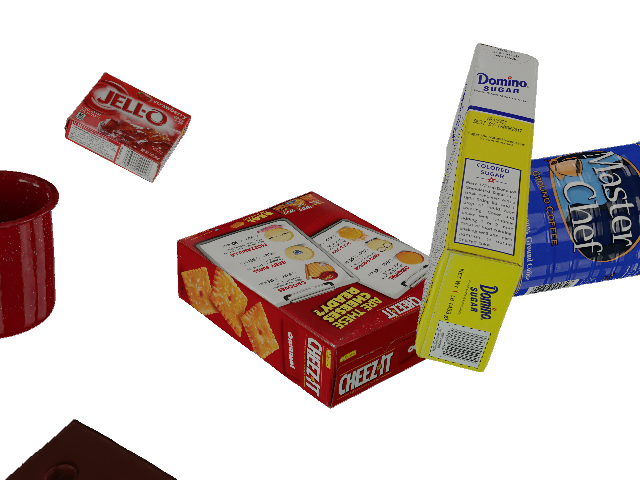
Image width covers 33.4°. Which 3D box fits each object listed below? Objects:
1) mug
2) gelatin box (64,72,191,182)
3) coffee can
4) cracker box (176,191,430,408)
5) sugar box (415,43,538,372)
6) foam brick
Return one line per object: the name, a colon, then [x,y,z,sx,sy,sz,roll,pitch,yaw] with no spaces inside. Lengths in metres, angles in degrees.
mug: [-0.220,0.012,0.668,0.117,0.081,0.093,-16,31,-35]
gelatin box: [-0.169,-0.101,0.941,0.089,0.073,0.030,28,-45,-3]
coffee can: [0.191,-0.016,0.811,0.140,0.103,0.103,-9,1,-8]
cracker box: [-0.001,0.045,0.946,0.163,0.072,0.214,-22,38,-36]
sugar box: [0.092,-0.023,0.612,0.048,0.176,0.093,14,-42,4]
foam brick: [-0.089,0.123,0.447,0.078,0.051,0.052,22,45,28]
